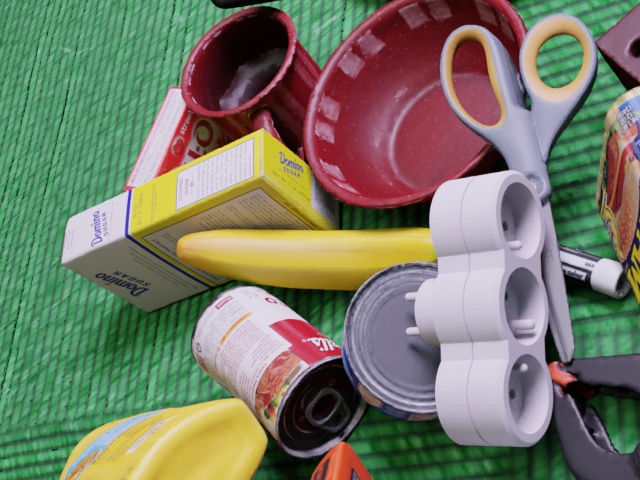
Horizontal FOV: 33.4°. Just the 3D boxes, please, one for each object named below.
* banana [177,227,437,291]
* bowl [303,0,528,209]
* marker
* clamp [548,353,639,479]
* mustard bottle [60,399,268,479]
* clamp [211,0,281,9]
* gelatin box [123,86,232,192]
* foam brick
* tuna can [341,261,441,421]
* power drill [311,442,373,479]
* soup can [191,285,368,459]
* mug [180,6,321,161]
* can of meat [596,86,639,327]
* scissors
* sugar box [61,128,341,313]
[{"bbox_3d":[0.007,0.008,0.663,0.198,0.069,0.037,-3,66,28],"label":"banana"},{"bbox_3d":[0.070,-0.081,0.680,0.162,0.055,0.162,-19,55,29],"label":"bowl"},{"bbox_3d":[0.122,0.007,0.612,0.121,0.020,0.020,21,80,43],"label":"marker"},{"bbox_3d":[0.178,0.099,0.501,0.120,0.039,0.172,-47,46,6],"label":"clamp"},{"bbox_3d":[-0.113,0.143,0.666,0.096,0.058,0.192,-40,10,-30],"label":"mustard bottle"},{"bbox_3d":[0.046,-0.196,0.749,0.210,0.036,0.164,-2,21,20],"label":"clamp"},{"bbox_3d":[-0.095,-0.057,0.784,0.030,0.073,0.089,8,70,40],"label":"gelatin box"},{"bbox_3d":[0.204,-0.109,0.592,0.078,0.051,0.053,-43,46,11],"label":"foam brick"},{"bbox_3d":[0.055,0.057,0.597,0.086,0.034,0.086,1,71,-2],"label":"tuna can"},{"bbox_3d":[-0.052,0.186,0.583,0.188,0.057,0.184,-33,5,5],"label":"power drill"},{"bbox_3d":[-0.026,0.078,0.656,0.102,0.068,0.068,34,88,45],"label":"soup can"},{"bbox_3d":[-0.035,-0.095,0.748,0.093,0.081,0.117,-31,50,13],"label":"mug"},{"bbox_3d":[0.176,-0.016,0.527,0.057,0.102,0.084,-10,51,-1],"label":"can of meat"},{"bbox_3d":[0.130,-0.042,0.579,0.096,0.016,0.202,-28,67,10],"label":"scissors"},{"bbox_3d":[-0.082,-0.008,0.733,0.176,0.093,0.048,-19,54,29],"label":"sugar box"}]
